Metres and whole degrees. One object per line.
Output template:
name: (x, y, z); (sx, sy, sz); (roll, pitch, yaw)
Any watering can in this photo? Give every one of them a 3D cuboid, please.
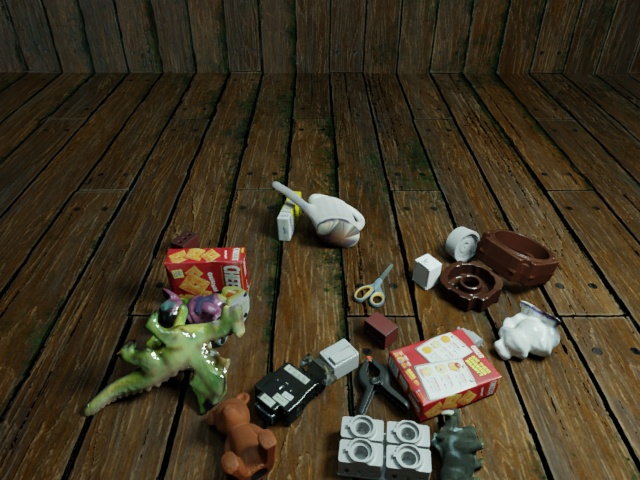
watering can: (0.005, -0.086, 1.709); (0.346, 0.102, 0.229); (15, 32, -23)

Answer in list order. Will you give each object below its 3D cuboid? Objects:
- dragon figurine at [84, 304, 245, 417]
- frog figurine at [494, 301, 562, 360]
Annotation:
dragon figurine: (-0.329, 0.301, 1.195); (0.244, 0.121, 0.413); (35, 81, 14)
frog figurine: (0.531, 0.254, 1.330); (0.139, 0.121, 0.160); (36, 84, 28)
